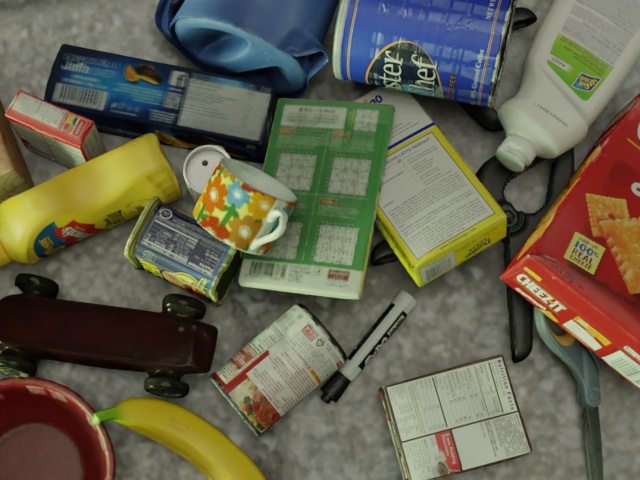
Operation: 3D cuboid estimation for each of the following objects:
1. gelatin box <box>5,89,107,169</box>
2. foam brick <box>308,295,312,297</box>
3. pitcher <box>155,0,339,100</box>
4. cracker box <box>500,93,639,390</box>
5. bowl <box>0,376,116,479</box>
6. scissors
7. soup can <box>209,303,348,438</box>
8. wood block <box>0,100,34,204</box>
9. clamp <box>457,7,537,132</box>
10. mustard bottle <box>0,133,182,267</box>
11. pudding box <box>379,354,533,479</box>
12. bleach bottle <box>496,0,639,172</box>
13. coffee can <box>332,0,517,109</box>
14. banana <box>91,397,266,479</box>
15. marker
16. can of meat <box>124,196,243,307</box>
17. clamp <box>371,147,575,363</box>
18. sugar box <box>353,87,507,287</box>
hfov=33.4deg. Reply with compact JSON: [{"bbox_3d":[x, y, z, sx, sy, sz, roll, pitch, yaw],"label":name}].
[{"bbox_3d":[-0.232,-0.093,0.950,0.073,0.089,0.030,24,75,5],"label":"gelatin box"},{"bbox_3d":[-0.006,0.001,0.949,0.053,0.051,0.078,36,80,8],"label":"foam brick"},{"bbox_3d":[-0.040,-0.262,0.976,0.149,0.145,0.242,26,74,-14],"label":"pitcher"},{"bbox_3d":[0.282,-0.003,0.913,0.164,0.072,0.213,39,68,2],"label":"cracker box"},{"bbox_3d":[-0.249,0.198,0.902,0.162,0.055,0.162,0,78,0],"label":"bowl"},{"bbox_3d":[0.219,0.125,0.926,0.096,0.016,0.202,16,77,-24],"label":"scissors"},{"bbox_3d":[-0.035,0.111,0.916,0.102,0.068,0.068,-40,81,-9],"label":"soup can"},{"bbox_3d":[-0.339,-0.124,0.956,0.090,0.090,0.206,-24,79,-5],"label":"wood block"},{"bbox_3d":[0.116,-0.185,0.996,0.171,0.039,0.120,25,78,5],"label":"clamp"},{"bbox_3d":[-0.218,-0.027,0.931,0.191,0.096,0.058,-25,80,-6],"label":"mustard bottle"},{"bbox_3d":[0.116,0.156,0.922,0.113,0.039,0.090,-14,77,-5],"label":"pudding box"},{"bbox_3d":[0.229,-0.168,0.963,0.102,0.068,0.250,34,72,10],"label":"bleach bottle"},{"bbox_3d":[0.091,-0.177,0.925,0.140,0.103,0.103,13,78,10],"label":"coffee can"},{"bbox_3d":[-0.100,0.189,0.905,0.198,0.037,0.069,34,45,-2],"label":"banana"},{"bbox_3d":[0.042,0.096,0.944,0.020,0.020,0.121,39,80,8],"label":"marker"},{"bbox_3d":[-0.114,0.012,0.922,0.084,0.102,0.057,26,78,3],"label":"can of meat"},{"bbox_3d":[0.156,-0.017,0.961,0.164,0.036,0.210,28,78,7],"label":"clamp"},{"bbox_3d":[0.078,-0.054,0.943,0.093,0.048,0.176,-29,60,-6],"label":"sugar box"}]
